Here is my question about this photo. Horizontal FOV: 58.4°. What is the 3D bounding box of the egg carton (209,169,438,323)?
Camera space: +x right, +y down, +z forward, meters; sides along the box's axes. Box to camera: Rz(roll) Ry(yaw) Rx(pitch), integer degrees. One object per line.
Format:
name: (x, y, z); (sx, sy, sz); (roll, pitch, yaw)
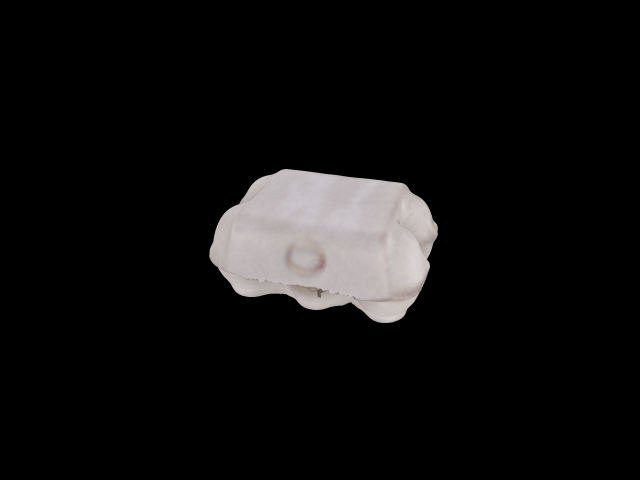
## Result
egg carton: (0.004, 0.001, 0.400); (0.150, 0.069, 0.107); (8, 32, 14)
